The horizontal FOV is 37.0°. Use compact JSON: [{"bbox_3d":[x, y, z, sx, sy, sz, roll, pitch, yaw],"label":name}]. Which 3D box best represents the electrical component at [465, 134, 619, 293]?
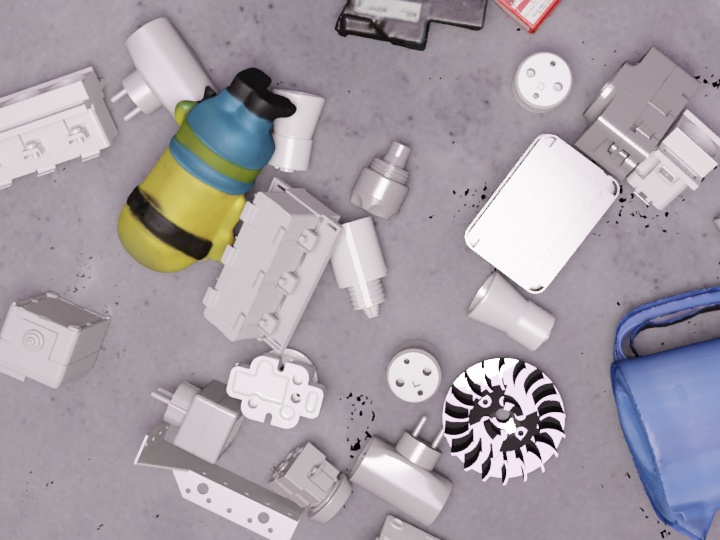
[{"bbox_3d":[0.146,-0.046,0.867,0.078,0.057,0.113,37,97,2],"label":"electrical component"}]

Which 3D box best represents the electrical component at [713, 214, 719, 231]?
[{"bbox_3d":[0.314,-0.024,0.859,0.045,0.045,0.055,-23,93,7],"label":"electrical component"}]

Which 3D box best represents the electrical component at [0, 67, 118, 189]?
[{"bbox_3d":[-0.271,-0.116,0.898,0.121,0.078,0.063,-17,115,7],"label":"electrical component"}]

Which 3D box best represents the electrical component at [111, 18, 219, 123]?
[{"bbox_3d":[-0.171,-0.155,0.895,0.079,0.044,0.077,-34,91,8],"label":"electrical component"}]

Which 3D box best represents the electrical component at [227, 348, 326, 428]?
[{"bbox_3d":[-0.067,0.097,0.901,0.078,0.057,0.058,15,96,4],"label":"electrical component"}]

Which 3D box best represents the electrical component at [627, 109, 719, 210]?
[{"bbox_3d":[0.247,-0.084,0.846,0.042,0.081,0.063,42,126,2],"label":"electrical component"}]

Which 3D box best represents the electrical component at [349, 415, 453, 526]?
[{"bbox_3d":[0.043,0.161,0.902,0.077,0.043,0.079,31,91,0],"label":"electrical component"}]

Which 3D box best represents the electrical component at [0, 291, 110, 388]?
[{"bbox_3d":[-0.260,0.062,0.897,0.062,0.096,0.061,23,97,4],"label":"electrical component"}]

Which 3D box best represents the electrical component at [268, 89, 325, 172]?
[{"bbox_3d":[-0.055,-0.114,0.890,0.044,0.044,0.065,11,101,5],"label":"electrical component"}]

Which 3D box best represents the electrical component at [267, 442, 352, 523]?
[{"bbox_3d":[-0.040,0.180,0.907,0.055,0.066,0.048,41,59,-7],"label":"electrical component"}]

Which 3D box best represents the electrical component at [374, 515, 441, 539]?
[{"bbox_3d":[0.044,0.256,0.884,0.100,0.099,0.048,26,110,3],"label":"electrical component"}]

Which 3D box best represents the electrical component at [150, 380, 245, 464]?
[{"bbox_3d":[-0.140,0.118,0.905,0.077,0.066,0.047,26,97,3],"label":"electrical component"}]

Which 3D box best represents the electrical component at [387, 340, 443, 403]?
[{"bbox_3d":[0.046,0.083,0.889,0.045,0.055,0.045,0,95,6],"label":"electrical component"}]

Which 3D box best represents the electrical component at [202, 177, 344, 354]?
[{"bbox_3d":[-0.074,-0.003,0.870,0.079,0.063,0.121,38,113,28],"label":"electrical component"}]

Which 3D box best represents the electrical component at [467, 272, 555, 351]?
[{"bbox_3d":[0.127,0.037,0.885,0.065,0.044,0.044,33,97,-2],"label":"electrical component"}]

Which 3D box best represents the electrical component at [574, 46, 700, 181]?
[{"bbox_3d":[0.213,-0.125,0.840,0.056,0.050,0.089,39,67,1],"label":"electrical component"}]

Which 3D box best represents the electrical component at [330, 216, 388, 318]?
[{"bbox_3d":[0.000,0.000,0.893,0.043,0.043,0.081,-16,93,7],"label":"electrical component"}]

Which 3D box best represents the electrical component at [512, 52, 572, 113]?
[{"bbox_3d":[0.145,-0.149,0.859,0.045,0.055,0.045,0,95,5],"label":"electrical component"}]

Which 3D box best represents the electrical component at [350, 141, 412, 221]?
[{"bbox_3d":[0.022,-0.075,0.884,0.043,0.043,0.062,26,96,3],"label":"electrical component"}]
